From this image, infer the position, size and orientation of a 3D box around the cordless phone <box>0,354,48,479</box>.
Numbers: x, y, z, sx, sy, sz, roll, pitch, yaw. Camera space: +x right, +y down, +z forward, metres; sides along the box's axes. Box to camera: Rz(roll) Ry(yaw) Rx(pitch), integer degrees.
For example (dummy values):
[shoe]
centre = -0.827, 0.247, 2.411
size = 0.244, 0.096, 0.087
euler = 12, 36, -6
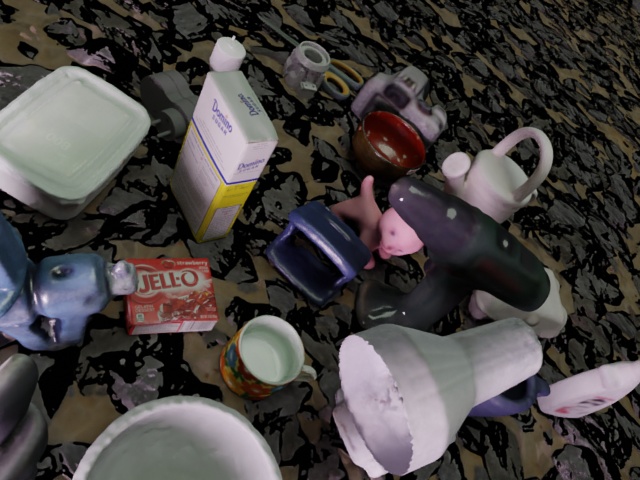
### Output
[cordless phone]
centre = -0.237, 0.146, 0.355
size = 0.094, 0.184, 0.148
euler = 32, 47, -8

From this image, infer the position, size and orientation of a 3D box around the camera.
[camera]
centre = 0.147, -0.226, 0.927
size = 0.143, 0.100, 0.137
euler = 40, 46, -1

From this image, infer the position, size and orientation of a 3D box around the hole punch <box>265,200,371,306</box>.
[hole punch]
centre = 0.006, 0.002, 0.679
size = 0.108, 0.091, 0.101
euler = 44, 46, 3

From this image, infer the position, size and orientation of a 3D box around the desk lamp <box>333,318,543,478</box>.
[desk lamp]
centre = 0.094, 0.146, 0.546
size = 0.204, 0.213, 0.118
euler = -7, 62, -36

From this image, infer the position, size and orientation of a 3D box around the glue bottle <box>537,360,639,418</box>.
[glue bottle]
centre = 0.360, 0.180, 0.718
size = 0.078, 0.173, 0.037
euler = 11, 53, -25

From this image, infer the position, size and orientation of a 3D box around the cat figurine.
[cat figurine]
centre = 0.086, -0.024, 0.731
size = 0.067, 0.117, 0.127
euler = -25, 74, -41

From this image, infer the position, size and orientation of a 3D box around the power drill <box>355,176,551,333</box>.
[power drill]
centre = 0.131, 0.038, 0.651
size = 0.230, 0.208, 0.075
euler = 22, 49, -17

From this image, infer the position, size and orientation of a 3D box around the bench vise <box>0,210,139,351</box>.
[bench vise]
centre = -0.244, 0.007, 0.427
size = 0.208, 0.219, 0.121
euler = -17, 68, -39

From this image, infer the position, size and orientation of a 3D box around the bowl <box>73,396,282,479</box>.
[bowl]
centre = -0.116, 0.216, 0.458
size = 0.168, 0.074, 0.167
euler = 17, 51, -22

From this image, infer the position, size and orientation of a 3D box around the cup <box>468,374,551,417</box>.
[cup]
centre = 0.200, 0.173, 0.675
size = 0.118, 0.094, 0.091
euler = 20, 49, -19

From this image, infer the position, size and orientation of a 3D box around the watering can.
[watering can]
centre = 0.249, -0.081, 0.822
size = 0.173, 0.193, 0.101
euler = -14, 66, -38

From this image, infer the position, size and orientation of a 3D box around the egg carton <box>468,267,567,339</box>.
[egg carton]
centre = 0.277, 0.079, 0.810
size = 0.151, 0.069, 0.107
euler = 19, 50, -20
